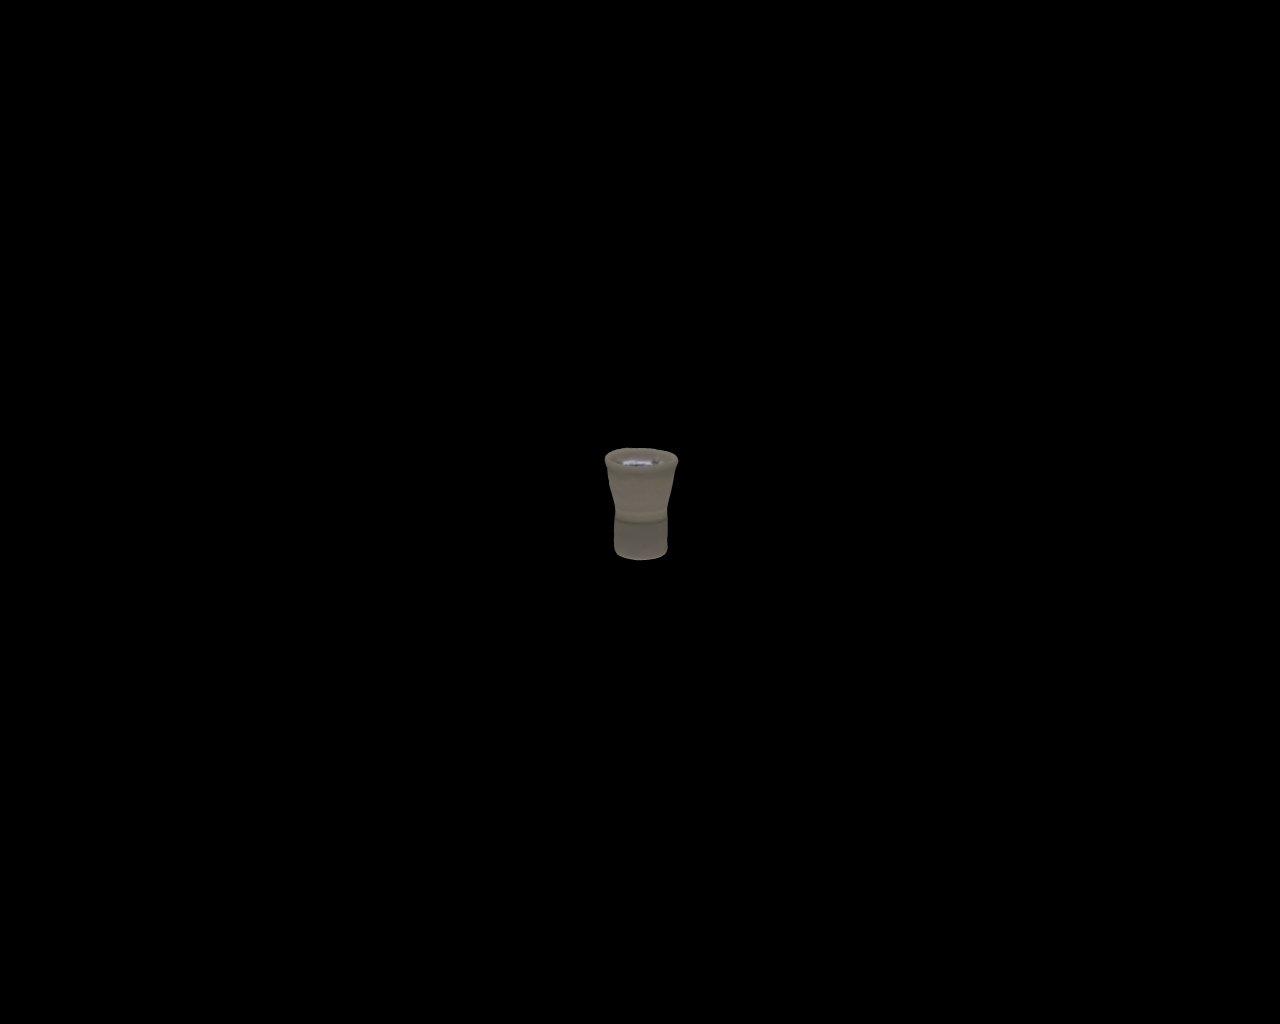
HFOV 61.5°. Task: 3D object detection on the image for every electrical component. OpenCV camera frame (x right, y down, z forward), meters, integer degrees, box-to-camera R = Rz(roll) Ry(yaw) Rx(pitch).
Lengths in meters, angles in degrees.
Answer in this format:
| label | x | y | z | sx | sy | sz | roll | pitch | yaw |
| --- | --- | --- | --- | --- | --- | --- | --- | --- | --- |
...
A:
| label | x | y | z | sx | sy | sz | roll | pitch | yaw |
| --- | --- | --- | --- | --- | --- | --- | --- | --- | --- |
| electrical component | 0.001 | -0.003 | 0.650 | 0.044 | 0.065 | 0.044 | 0 | 16 | 0 |
